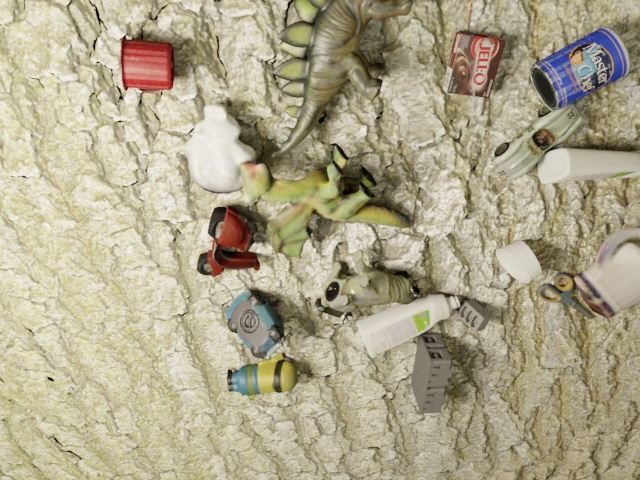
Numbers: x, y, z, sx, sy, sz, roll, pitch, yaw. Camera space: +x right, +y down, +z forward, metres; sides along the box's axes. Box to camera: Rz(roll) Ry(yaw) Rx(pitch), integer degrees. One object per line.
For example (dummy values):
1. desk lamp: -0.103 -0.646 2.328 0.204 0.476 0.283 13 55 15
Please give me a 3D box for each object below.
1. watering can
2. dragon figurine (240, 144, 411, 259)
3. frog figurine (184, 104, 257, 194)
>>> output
1. watering can: 0.763 0.112 1.254 0.222 0.106 0.343 -39 116 16
2. dragon figurine: 0.003 -0.053 1.056 0.241 0.125 0.404 -39 131 16
3. frog figurine: -0.186 -0.172 0.979 0.137 0.125 0.155 17 131 6
